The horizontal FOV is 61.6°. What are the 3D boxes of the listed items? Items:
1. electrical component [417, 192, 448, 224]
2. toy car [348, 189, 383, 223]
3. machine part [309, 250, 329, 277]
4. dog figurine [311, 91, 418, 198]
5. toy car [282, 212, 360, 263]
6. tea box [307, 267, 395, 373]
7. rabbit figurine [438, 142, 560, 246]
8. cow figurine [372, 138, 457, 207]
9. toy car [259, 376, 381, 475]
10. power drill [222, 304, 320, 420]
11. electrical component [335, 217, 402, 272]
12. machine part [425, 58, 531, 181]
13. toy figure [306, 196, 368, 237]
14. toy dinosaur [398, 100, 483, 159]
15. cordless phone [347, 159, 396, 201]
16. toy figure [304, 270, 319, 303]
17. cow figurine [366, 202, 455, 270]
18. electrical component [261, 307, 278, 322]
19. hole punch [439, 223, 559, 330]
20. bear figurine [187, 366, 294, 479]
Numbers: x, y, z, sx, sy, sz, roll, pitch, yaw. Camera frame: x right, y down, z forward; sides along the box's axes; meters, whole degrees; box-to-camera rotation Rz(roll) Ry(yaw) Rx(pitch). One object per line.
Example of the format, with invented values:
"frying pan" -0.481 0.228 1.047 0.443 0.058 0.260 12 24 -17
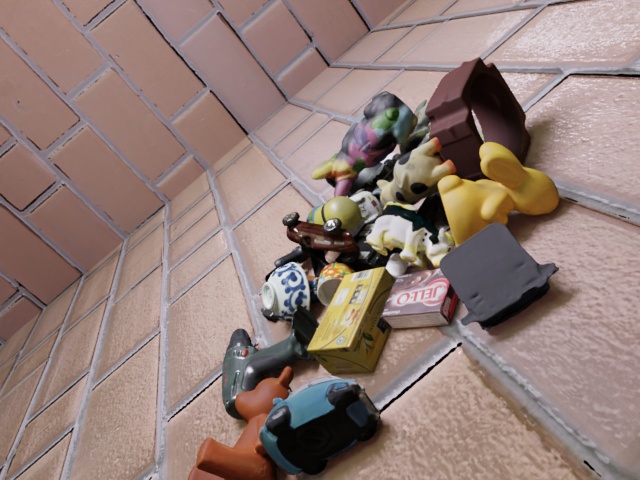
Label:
"electrical component" 0.223 -0.059 1.020 0.102 0.045 0.078 -91 26 -64
"toy car" 0.065 -0.055 1.168 0.056 0.073 0.202 -41 9 -29
"machine part" 0.007 0.056 1.112 0.039 0.084 0.139 -13 30 -18
"dog figurine" 0.084 -0.184 1.109 0.219 0.108 0.191 -49 6 -7
"toy car" -0.002 -0.003 1.035 0.053 0.089 0.202 -43 30 -22
"tea box" 0.062 0.132 0.888 0.098 0.068 0.169 -15 35 45
"rabbit figurine" 0.282 -0.071 0.849 0.173 0.162 0.122 -11 20 19
"cow figurine" 0.163 -0.099 0.963 0.127 0.085 0.195 -25 -10 1
"toy car" -0.002 0.240 0.747 0.162 0.109 0.103 -33 20 8
"power drill" -0.099 0.203 0.993 0.207 0.085 0.232 -29 27 17
"electrical component" 0.112 0.012 1.040 0.134 0.058 0.115 -50 27 -21
"machine part" 0.289 -0.207 0.979 0.087 0.200 0.201 -18 32 45
"toy figure" 0.021 -0.040 1.101 0.082 0.089 0.180 -54 20 -14
"toy dinosaur" 0.238 -0.220 1.201 0.192 0.131 0.405 -37 18 8
"cordless phone" 0.154 -0.107 1.185 0.146 0.088 0.184 -48 36 -14
"toy figure" -0.033 0.096 1.108 0.058 0.064 0.155 -4 11 -30
"cow figurine" 0.169 -0.003 0.903 0.168 0.068 0.098 21 82 31
"electrical component" -0.091 0.144 1.153 0.063 0.021 0.094 -48 24 -20
"hole punch" 0.245 0.057 0.748 0.142 0.092 0.116 -33 54 9
"bear figurine" -0.108 0.281 0.808 0.196 0.132 0.120 -83 14 -49
